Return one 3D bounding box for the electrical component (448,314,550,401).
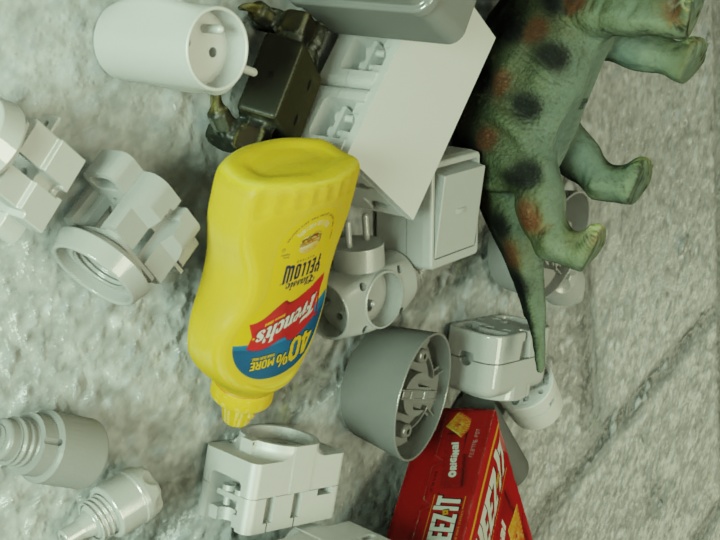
[{"bbox_3d":[0.117,0.075,0.918,0.095,0.054,0.059,-6,105,-50],"label":"electrical component"}]

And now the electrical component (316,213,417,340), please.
[{"bbox_3d":[0.000,0.000,0.761,0.077,0.044,0.079,-25,119,-44],"label":"electrical component"}]

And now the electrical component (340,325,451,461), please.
[{"bbox_3d":[0.033,0.091,0.812,0.099,0.064,0.099,-19,115,-47],"label":"electrical component"}]

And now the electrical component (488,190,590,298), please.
[{"bbox_3d":[0.157,-0.024,0.928,0.099,0.064,0.099,-19,115,-46],"label":"electrical component"}]

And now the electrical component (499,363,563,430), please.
[{"bbox_3d":[0.154,0.113,0.976,0.055,0.055,0.047,-58,141,-21],"label":"electrical component"}]

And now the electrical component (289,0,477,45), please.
[{"bbox_3d":[0.016,-0.190,0.668,0.057,0.113,0.078,29,79,-54],"label":"electrical component"}]

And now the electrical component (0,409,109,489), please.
[{"bbox_3d":[-0.173,0.095,0.582,0.078,0.040,0.040,25,82,-51],"label":"electrical component"}]

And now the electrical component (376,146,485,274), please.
[{"bbox_3d":[0.053,-0.041,0.799,0.062,0.061,0.096,-19,115,-46],"label":"electrical component"}]

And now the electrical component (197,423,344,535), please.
[{"bbox_3d":[-0.059,0.138,0.726,0.089,0.050,0.055,3,98,-51],"label":"electrical component"}]

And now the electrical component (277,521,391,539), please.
[{"bbox_3d":[-0.052,0.229,0.678,0.186,0.060,0.105,3,100,-55],"label":"electrical component"}]

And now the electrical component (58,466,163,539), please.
[{"bbox_3d":[-0.148,0.142,0.632,0.061,0.035,0.035,-29,122,-39],"label":"electrical component"}]

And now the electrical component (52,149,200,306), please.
[{"bbox_3d":[-0.130,-0.018,0.588,0.057,0.058,0.078,-58,138,-25],"label":"electrical component"}]

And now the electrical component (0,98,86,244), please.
[{"bbox_3d":[-0.175,-0.054,0.532,0.066,0.048,0.055,-63,147,-16],"label":"electrical component"}]

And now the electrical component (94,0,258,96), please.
[{"bbox_3d":[-0.091,-0.118,0.589,0.079,0.077,0.043,10,93,-52],"label":"electrical component"}]

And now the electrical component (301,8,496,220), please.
[{"bbox_3d":[0.021,-0.124,0.735,0.089,0.062,0.150,40,70,-48],"label":"electrical component"}]

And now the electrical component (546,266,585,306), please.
[{"bbox_3d":[0.188,0.013,0.995,0.062,0.043,0.043,36,73,-50],"label":"electrical component"}]
